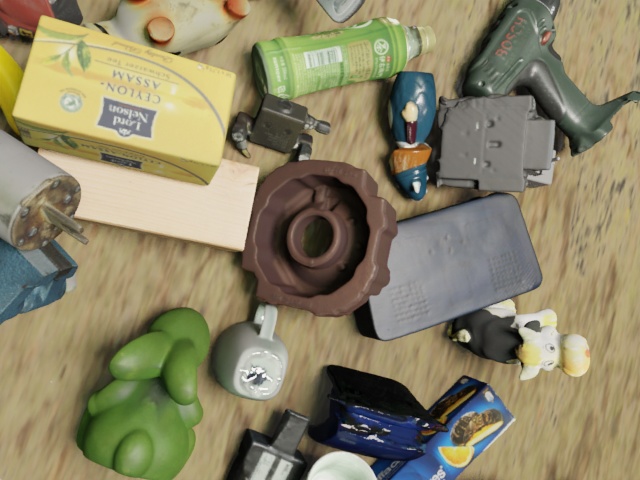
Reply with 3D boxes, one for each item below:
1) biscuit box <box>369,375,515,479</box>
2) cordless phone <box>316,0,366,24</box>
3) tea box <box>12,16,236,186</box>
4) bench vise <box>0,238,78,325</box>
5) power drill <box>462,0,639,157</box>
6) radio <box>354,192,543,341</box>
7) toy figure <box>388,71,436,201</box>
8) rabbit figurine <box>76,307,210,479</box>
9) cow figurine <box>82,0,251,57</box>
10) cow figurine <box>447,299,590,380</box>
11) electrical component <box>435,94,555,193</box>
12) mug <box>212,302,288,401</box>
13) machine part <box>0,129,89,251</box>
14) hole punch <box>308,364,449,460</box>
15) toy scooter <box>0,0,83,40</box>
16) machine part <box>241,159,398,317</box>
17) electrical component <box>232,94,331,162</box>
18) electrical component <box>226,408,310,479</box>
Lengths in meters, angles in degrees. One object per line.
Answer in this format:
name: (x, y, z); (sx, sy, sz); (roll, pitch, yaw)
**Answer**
biscuit box: (0.138, 0.255, 0.651); (0.203, 0.063, 0.059); (-40, 97, -13)
cordless phone: (-0.039, -0.295, 0.583); (0.184, 0.146, 0.089); (54, 40, -3)
tea box: (-0.171, -0.119, 0.486); (0.169, 0.068, 0.098); (11, 74, -20)
bench vise: (-0.341, 0.088, 0.494); (0.129, 0.224, 0.240); (41, 109, -6)
power drill: (0.312, -0.227, 0.698); (0.207, 0.086, 0.232); (44, 81, -4)
radio: (0.146, 0.028, 0.659); (0.230, 0.073, 0.131); (-16, 91, -16)
toy figure: (0.112, -0.125, 0.657); (0.064, 0.058, 0.154); (-12, 109, -42)
rabbit figurine: (-0.170, 0.142, 0.543); (0.121, 0.159, 0.170); (19, 68, -4)
cow figurine: (-0.181, -0.219, 0.568); (0.195, 0.127, 0.085); (-35, 99, -28)
cow figurine: (0.224, 0.115, 0.625); (0.098, 0.167, 0.068); (-2, 94, -16)
electrical component: (0.208, -0.116, 0.646); (0.134, 0.058, 0.114); (3, 104, 19)
mug: (-0.066, 0.123, 0.580); (0.081, 0.107, 0.109); (24, 84, -14)
machine part: (-0.298, -0.065, 0.461); (0.243, 0.079, 0.079); (31, 80, 6)
hole punch: (0.054, 0.209, 0.609); (0.142, 0.116, 0.092); (21, 91, -13)
toy scooter: (-0.334, -0.278, 0.543); (0.135, 0.075, 0.183); (-23, 91, -15)
machine part: (-0.001, -0.002, 0.586); (0.180, 0.056, 0.179); (-4, 79, 23)
electrical component: (-0.049, -0.121, 0.618); (0.102, 0.078, 0.045); (20, 59, -19)
electrical component: (-0.056, 0.246, 0.607); (0.075, 0.048, 0.119); (25, 81, -13)
